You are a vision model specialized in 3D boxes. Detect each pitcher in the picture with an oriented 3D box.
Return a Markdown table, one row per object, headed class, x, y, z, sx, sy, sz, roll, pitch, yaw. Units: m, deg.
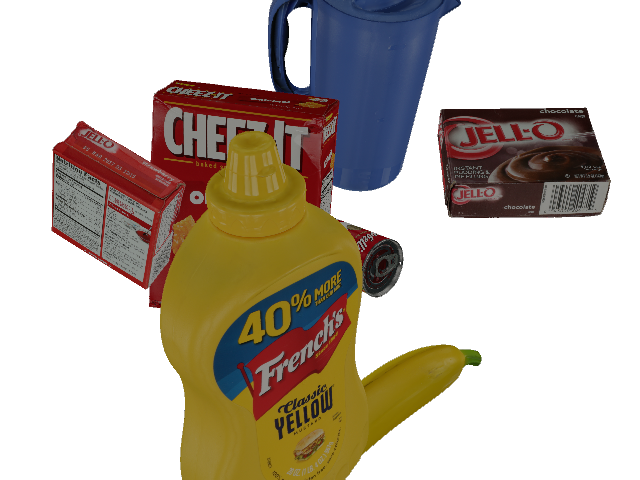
| class | x | y | z | sx | sy | sz | roll | pitch | yaw |
| --- | --- | --- | --- | --- | --- | --- | --- | --- | --- |
| pitcher | 0.037 | -0.171 | 1.113 | 0.149 | 0.243 | 0.144 | 32 | 51 | 22 |

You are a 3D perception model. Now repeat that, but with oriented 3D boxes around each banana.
| class | x | y | z | sx | sy | sz | roll | pitch | yaw |
| --- | --- | --- | --- | --- | --- | --- | --- | --- | --- |
| banana | 0.028 | 0.128 | 0.714 | 0.037 | 0.197 | 0.069 | 48 | -6 | 44 |

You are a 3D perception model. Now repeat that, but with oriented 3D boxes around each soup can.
| class | x | y | z | sx | sy | sz | roll | pitch | yaw |
| --- | --- | --- | --- | --- | --- | --- | --- | --- | --- |
| soup can | 0.035 | 0.017 | 1.216 | 0.102 | 0.068 | 0.068 | 22 | 15 | 40 |

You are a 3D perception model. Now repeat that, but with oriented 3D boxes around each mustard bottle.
| class | x | y | z | sx | sy | sz | roll | pitch | yaw |
| --- | --- | --- | --- | --- | --- | --- | --- | --- | --- |
| mustard bottle | -0.023 | 0.039 | 0.473 | 0.096 | 0.192 | 0.058 | -26 | 41 | -29 |

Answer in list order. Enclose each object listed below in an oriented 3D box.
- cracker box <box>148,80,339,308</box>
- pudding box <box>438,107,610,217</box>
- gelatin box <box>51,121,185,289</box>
| class | x | y | z | sx | sy | sz | roll | pitch | yaw |
| --- | --- | --- | --- | --- | --- | --- | --- | --- | --- |
| cracker box | -0.075 | -0.032 | 1.008 | 0.164 | 0.214 | 0.072 | 8 | 21 | 9 |
| pudding box | 0.145 | -0.058 | 0.777 | 0.113 | 0.039 | 0.090 | 1 | 43 | -1 |
| gelatin box | -0.123 | -0.020 | 0.639 | 0.073 | 0.030 | 0.089 | 31 | -36 | 7 |
